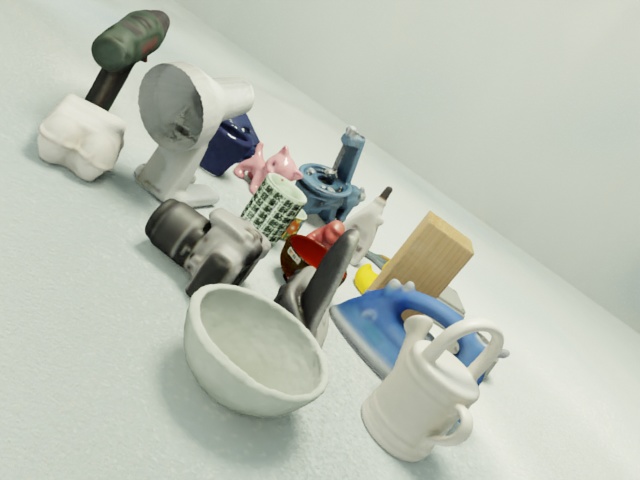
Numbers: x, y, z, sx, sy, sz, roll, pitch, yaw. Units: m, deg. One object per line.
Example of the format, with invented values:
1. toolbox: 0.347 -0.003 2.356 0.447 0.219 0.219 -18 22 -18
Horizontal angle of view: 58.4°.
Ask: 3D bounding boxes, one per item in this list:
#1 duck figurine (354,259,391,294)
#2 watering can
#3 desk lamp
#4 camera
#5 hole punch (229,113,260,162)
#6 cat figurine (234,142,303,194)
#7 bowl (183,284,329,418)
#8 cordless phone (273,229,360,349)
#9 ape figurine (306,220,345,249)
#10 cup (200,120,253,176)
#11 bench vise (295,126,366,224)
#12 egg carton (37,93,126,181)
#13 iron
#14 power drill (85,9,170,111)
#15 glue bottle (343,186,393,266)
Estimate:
1. duck figurine: 0.121 0.073 1.068 0.104 0.086 0.078 45 20 26
2. watering can: 0.141 0.164 0.703 0.101 0.194 0.172 14 28 -49
3. desk lamp: -0.194 -0.160 0.866 0.118 0.213 0.204 40 18 12
4. camera: -0.144 -0.002 0.747 0.137 0.100 0.143 37 18 2
5. hole punch: -0.178 -0.233 1.276 0.101 0.091 0.109 40 18 11
6. cat figurine: -0.099 -0.148 1.166 0.127 0.117 0.067 46 20 28
7. bowl: -0.077 0.125 0.595 0.168 0.074 0.167 32 18 -12
8. cordless phone: 0.006 0.059 0.732 0.094 0.185 0.148 36 18 -1
9. ape figurine: 0.009 0.004 1.027 0.078 0.092 0.076 32 18 -13
10. cup: -0.192 -0.179 1.111 0.092 0.095 0.117 29 19 -21
11. bench vise: 0.037 -0.141 1.230 0.121 0.219 0.208 42 19 17
12. egg carton: -0.334 -0.146 0.810 0.107 0.069 0.150 27 20 -25
13. iron: 0.145 0.141 0.854 0.258 0.141 0.119 41 18 14
14. power drill: -0.324 -0.276 0.926 0.076 0.208 0.229 31 19 -14
15. glue bottle: 0.091 -0.035 1.142 0.078 0.173 0.037 36 18 1
